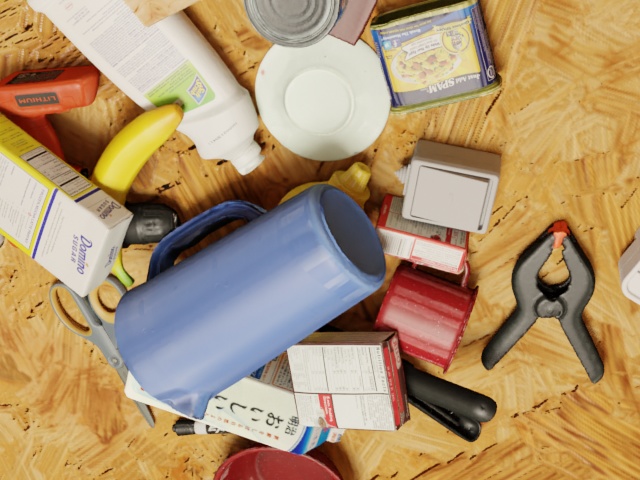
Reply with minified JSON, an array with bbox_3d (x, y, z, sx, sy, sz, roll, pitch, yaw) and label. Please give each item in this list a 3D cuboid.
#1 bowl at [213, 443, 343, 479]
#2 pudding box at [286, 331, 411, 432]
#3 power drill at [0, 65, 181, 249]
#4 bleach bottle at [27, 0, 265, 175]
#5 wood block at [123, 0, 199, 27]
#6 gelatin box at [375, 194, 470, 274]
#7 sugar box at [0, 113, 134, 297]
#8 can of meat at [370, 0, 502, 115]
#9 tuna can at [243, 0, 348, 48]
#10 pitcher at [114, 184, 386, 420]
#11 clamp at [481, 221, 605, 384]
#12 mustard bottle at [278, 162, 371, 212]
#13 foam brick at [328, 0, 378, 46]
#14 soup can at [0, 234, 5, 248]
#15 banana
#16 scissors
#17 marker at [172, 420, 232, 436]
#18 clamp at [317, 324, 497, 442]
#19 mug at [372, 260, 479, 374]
[{"bbox_3d":[-0.035,0.274,1.185,0.162,0.055,0.162,7,123,10],"label":"bowl"},{"bbox_3d":[0.026,0.135,1.027,0.114,0.039,0.090,-3,101,30],"label":"pudding box"},{"bbox_3d":[-0.239,-0.075,1.056,0.184,0.057,0.188,-3,115,9],"label":"power drill"},{"bbox_3d":[-0.148,-0.159,0.992,0.103,0.068,0.250,-33,108,24],"label":"bleach bottle"},{"bbox_3d":[-0.084,-0.265,0.865,0.207,0.090,0.090,-16,126,40],"label":"wood block"},{"bbox_3d":[0.097,-0.006,1.010,0.089,0.073,0.030,15,119,3],"label":"gelatin box"},{"bbox_3d":[-0.264,-0.036,1.002,0.176,0.048,0.093,36,126,8],"label":"sugar box"},{"bbox_3d":[0.101,-0.165,0.939,0.102,0.057,0.084,-11,112,17],"label":"can of meat"},{"bbox_3d":[-0.021,-0.206,0.896,0.086,0.033,0.086,5,117,10],"label":"tuna can"},{"bbox_3d":[-0.065,0.041,0.985,0.243,0.144,0.149,-32,102,26],"label":"pitcher"},{"bbox_3d":[0.214,0.065,1.042,0.120,0.039,0.171,-4,111,8],"label":"clamp"},{"bbox_3d":[-0.007,0.001,1.044,0.096,0.058,0.192,35,118,2],"label":"mustard bottle"},{"bbox_3d":[0.011,-0.214,0.935,0.078,0.053,0.051,25,119,0],"label":"foam brick"},{"bbox_3d":[-0.367,-0.038,1.095,0.068,0.068,0.102,0,117,12],"label":"soup can"},{"bbox_3d":[-0.184,-0.050,1.011,0.069,0.037,0.198,18,118,-4],"label":"banana"},{"bbox_3d":[-0.214,0.116,1.169,0.096,0.016,0.201,-32,106,24],"label":"scissors"},{"bbox_3d":[-0.108,0.208,1.191,0.121,0.020,0.020,-5,115,14],"label":"marker"},{"bbox_3d":[0.082,0.138,1.067,0.210,0.164,0.036,29,75,4],"label":"clamp"},{"bbox_3d":[0.105,0.062,1.039,0.081,0.093,0.117,21,101,6],"label":"mug"}]
